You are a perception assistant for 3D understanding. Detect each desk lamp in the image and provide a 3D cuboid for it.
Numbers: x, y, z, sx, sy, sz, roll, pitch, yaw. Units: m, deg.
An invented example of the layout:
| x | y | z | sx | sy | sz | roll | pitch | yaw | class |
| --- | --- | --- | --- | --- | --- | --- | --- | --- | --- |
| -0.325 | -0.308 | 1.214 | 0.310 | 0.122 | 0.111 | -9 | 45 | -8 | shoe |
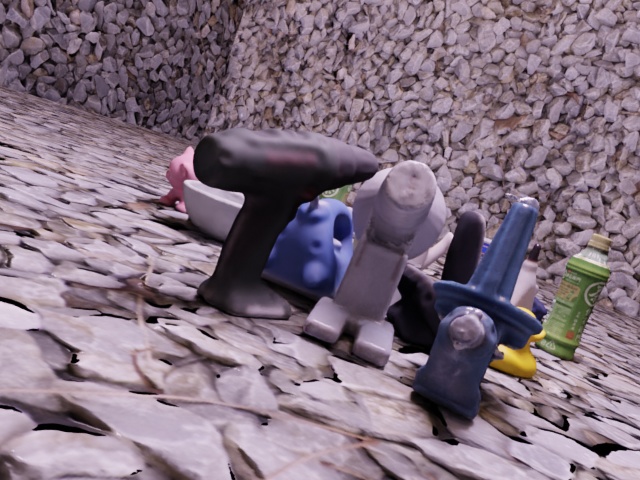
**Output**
| x | y | z | sx | sy | sz | roll | pitch | yaw | class |
| --- | --- | --- | --- | --- | --- | --- | --- | --- | --- |
| 0.078 | 0.012 | 0.675 | 0.118 | 0.213 | 0.203 | 21 | 8 | 5 | desk lamp |

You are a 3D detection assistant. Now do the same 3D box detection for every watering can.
| x | y | z | sx | sy | sz | roll | pitch | yaw | class |
| --- | --- | --- | --- | --- | --- | --- | --- | --- | --- |
| 0.186 | -0.009 | 1.161 | 0.173 | 0.194 | 0.100 | 16 | 9 | -28 | watering can |

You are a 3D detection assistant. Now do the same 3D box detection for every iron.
| x | y | z | sx | sy | sz | roll | pitch | yaw | class |
| --- | --- | --- | --- | --- | --- | --- | --- | --- | --- |
| 0.008 | 0.003 | 0.824 | 0.118 | 0.141 | 0.259 | 23 | 8 | 17 | iron |

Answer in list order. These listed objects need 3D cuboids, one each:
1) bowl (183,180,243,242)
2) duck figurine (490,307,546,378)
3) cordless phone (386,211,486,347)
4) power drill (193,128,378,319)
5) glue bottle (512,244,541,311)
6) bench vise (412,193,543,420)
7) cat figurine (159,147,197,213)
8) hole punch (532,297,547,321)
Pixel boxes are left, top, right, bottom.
| x | y | z | sx | sy | sz | roll | pitch | yaw | class |
| --- | --- | --- | --- | --- | --- | --- | --- | --- | --- |
| -0.153 | -0.038 | 0.942 | 0.167 | 0.075 | 0.167 | 20 | 8 | -3 | bowl |
| 0.256 | 0.131 | 0.779 | 0.104 | 0.086 | 0.077 | 19 | 8 | -7 | duck figurine |
| 0.166 | 0.046 | 0.768 | 0.094 | 0.185 | 0.147 | 18 | 8 | -17 | cordless phone |
| -0.045 | -0.024 | 0.626 | 0.230 | 0.208 | 0.075 | 12 | 11 | -46 | power drill |
| 0.296 | 0.087 | 0.859 | 0.078 | 0.173 | 0.037 | 13 | 10 | -40 | glue bottle |
| 0.181 | 0.061 | 0.577 | 0.121 | 0.220 | 0.207 | 20 | 8 | 3 | bench vise |
| -0.244 | -0.113 | 1.072 | 0.067 | 0.118 | 0.128 | 22 | 8 | 16 | cat figurine |
| 0.431 | 0.129 | 1.217 | 0.101 | 0.091 | 0.109 | 21 | 8 | 4 | hole punch |
